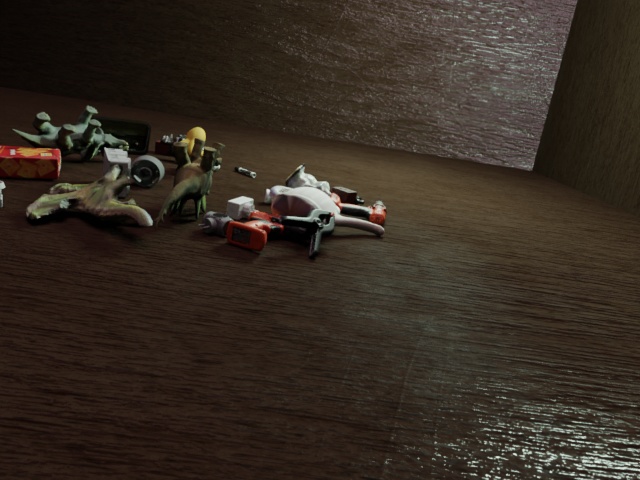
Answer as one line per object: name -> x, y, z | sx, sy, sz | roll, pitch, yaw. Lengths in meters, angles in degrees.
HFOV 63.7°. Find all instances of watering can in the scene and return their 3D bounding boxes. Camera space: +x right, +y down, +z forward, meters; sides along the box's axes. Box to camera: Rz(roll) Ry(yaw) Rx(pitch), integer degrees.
watering can -> 0.004, -0.072, 1.437 | 0.349, 0.102, 0.227 | 23, 20, 12

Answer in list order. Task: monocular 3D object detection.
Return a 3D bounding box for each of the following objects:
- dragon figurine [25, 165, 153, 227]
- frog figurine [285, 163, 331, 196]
dragon figurine -> -0.552, -0.076, 1.210 | 0.244, 0.120, 0.415 | -18, 26, -24
frog figurine -> -0.037, -0.176, 1.776 | 0.159, 0.123, 0.137 | 48, -5, -4
